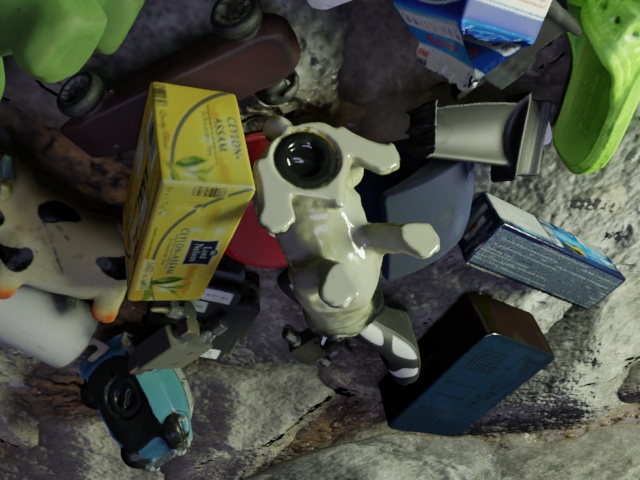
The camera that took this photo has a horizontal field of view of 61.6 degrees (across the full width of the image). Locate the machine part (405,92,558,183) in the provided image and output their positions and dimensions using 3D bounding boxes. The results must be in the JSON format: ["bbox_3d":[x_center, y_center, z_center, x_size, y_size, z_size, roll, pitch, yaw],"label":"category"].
[{"bbox_3d":[0.138,-0.088,0.454,0.139,0.039,0.084,1,114,-22],"label":"machine part"}]

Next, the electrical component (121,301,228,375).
[{"bbox_3d":[-0.156,0.102,0.557,0.102,0.045,0.078,-38,155,27],"label":"electrical component"}]

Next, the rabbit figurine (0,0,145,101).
[{"bbox_3d":[-0.231,-0.145,0.347,0.170,0.121,0.159,-33,123,24],"label":"rabbit figurine"}]

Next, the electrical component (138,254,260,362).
[{"bbox_3d":[-0.131,0.072,0.599,0.115,0.058,0.134,15,128,-23],"label":"electrical component"}]

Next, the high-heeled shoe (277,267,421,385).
[{"bbox_3d":[0.041,0.110,0.647,0.145,0.086,0.248,-9,128,4],"label":"high-heeled shoe"}]

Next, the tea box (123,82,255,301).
[{"bbox_3d":[-0.115,-0.030,0.437,0.068,0.098,0.169,1,148,-26],"label":"tea box"}]

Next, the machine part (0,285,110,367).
[{"bbox_3d":[-0.317,0.061,0.547,0.079,0.079,0.243,-31,128,18],"label":"machine part"}]

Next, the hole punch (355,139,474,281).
[{"bbox_3d":[0.096,-0.032,0.521,0.116,0.092,0.142,-12,129,-3],"label":"hole punch"}]

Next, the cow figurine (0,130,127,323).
[{"bbox_3d":[-0.250,-0.010,0.482,0.194,0.086,0.127,26,105,-38],"label":"cow figurine"}]

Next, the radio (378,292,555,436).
[{"bbox_3d":[0.194,0.179,0.736,0.131,0.073,0.229,17,129,-23],"label":"radio"}]

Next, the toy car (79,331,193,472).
[{"bbox_3d":[-0.206,0.188,0.656,0.109,0.161,0.103,-38,171,15],"label":"toy car"}]

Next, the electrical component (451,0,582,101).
[{"bbox_3d":[0.135,-0.160,0.417,0.047,0.075,0.119,21,153,-28],"label":"electrical component"}]

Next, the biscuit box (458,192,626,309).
[{"bbox_3d":[0.247,0.017,0.604,0.202,0.059,0.062,21,124,-24],"label":"biscuit box"}]

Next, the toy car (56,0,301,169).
[{"bbox_3d":[-0.112,-0.123,0.429,0.202,0.053,0.089,-21,152,12],"label":"toy car"}]

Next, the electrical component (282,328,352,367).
[{"bbox_3d":[-0.004,0.133,0.696,0.063,0.021,0.094,-34,127,20],"label":"electrical component"}]

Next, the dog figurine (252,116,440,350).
[{"bbox_3d":[-0.003,0.002,0.469,0.121,0.172,0.190,-17,165,-17],"label":"dog figurine"}]
